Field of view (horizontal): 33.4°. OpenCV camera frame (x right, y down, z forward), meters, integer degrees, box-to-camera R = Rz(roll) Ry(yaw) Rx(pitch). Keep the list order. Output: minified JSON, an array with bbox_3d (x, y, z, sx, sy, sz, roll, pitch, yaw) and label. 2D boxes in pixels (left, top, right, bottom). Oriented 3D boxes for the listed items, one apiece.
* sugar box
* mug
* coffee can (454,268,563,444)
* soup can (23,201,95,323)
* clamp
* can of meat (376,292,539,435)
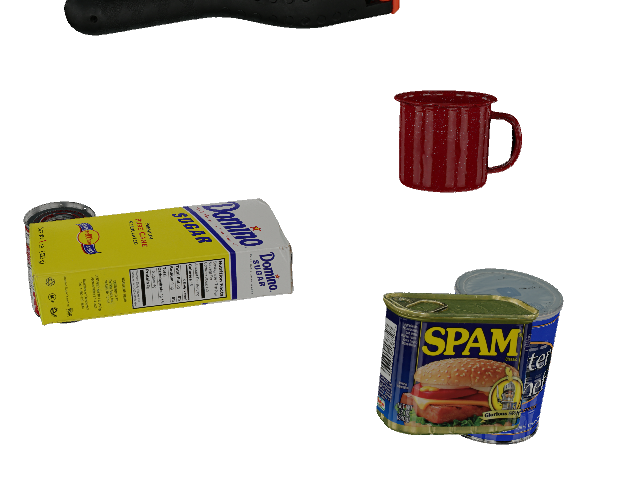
[{"bbox_3d":[-0.115,0.012,0.761,0.176,0.048,0.093,-9,27,-13],"label":"sugar box"},{"bbox_3d":[0.125,-0.090,0.974,0.117,0.081,0.093,4,16,13],"label":"mug"},{"bbox_3d":[0.173,0.111,1.040,0.103,0.140,0.103,5,23,-2],"label":"coffee can"},{"bbox_3d":[-0.254,0.022,1.051,0.068,0.102,0.068,2,28,-1],"label":"soup can"},{"bbox_3d":[-0.046,-0.133,0.558,0.171,0.039,0.120,7,41,12],"label":"clamp"},{"bbox_3d":[0.090,0.083,0.719,0.102,0.084,0.057,2,10,-17],"label":"can of meat"}]
